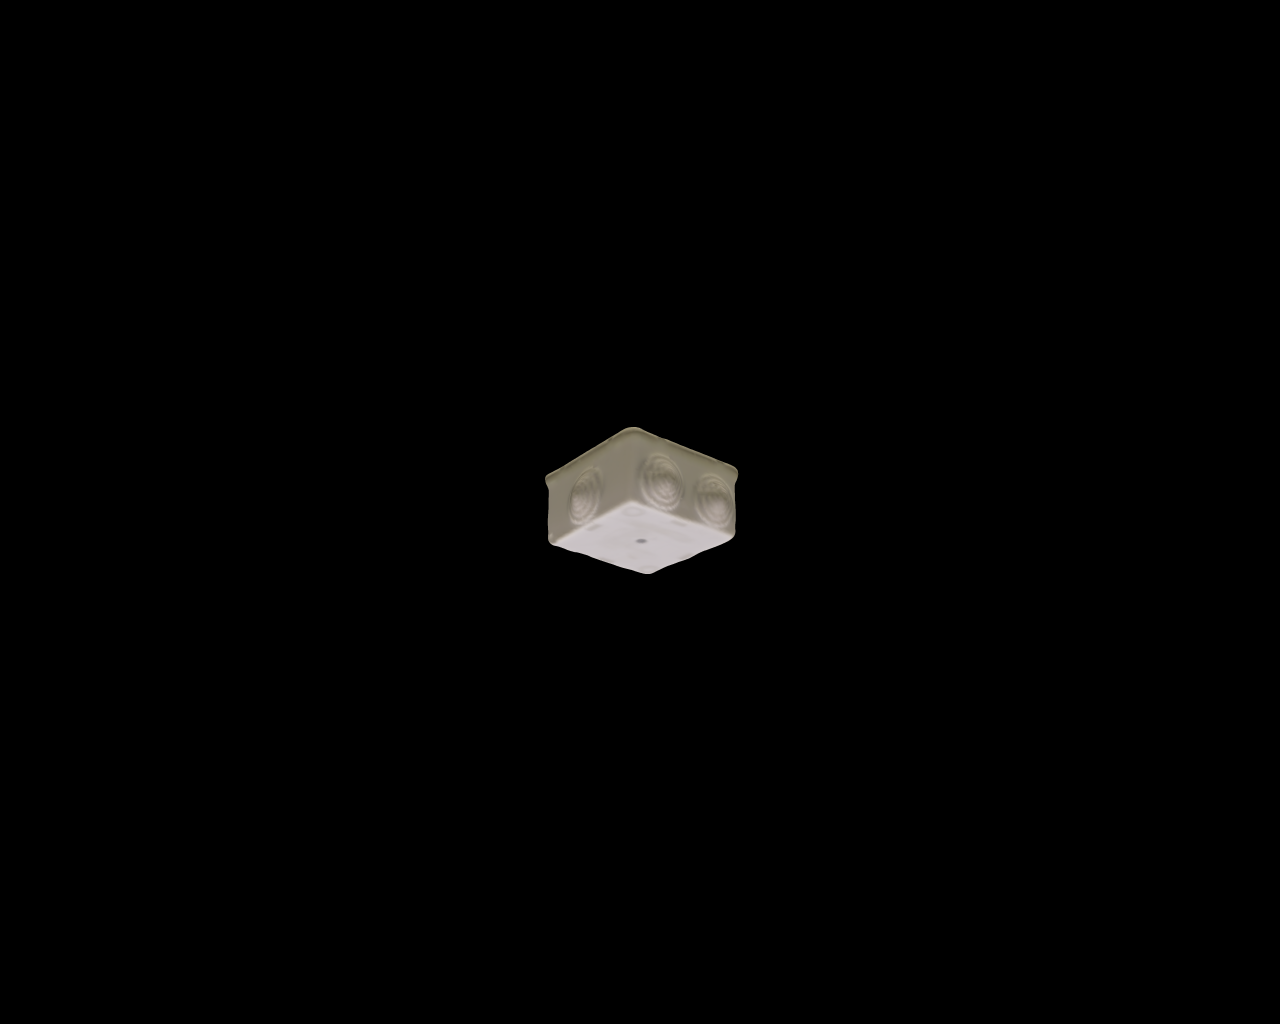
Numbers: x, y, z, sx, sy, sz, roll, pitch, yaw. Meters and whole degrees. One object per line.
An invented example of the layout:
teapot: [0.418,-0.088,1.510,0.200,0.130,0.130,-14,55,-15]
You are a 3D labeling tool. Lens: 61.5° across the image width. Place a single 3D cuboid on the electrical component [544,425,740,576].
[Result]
electrical component: [0.001,-0.003,0.650,0.100,0.048,0.099,20,-32,-36]
